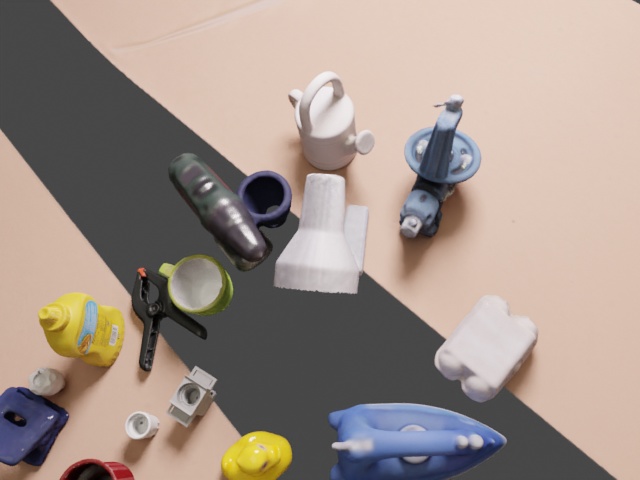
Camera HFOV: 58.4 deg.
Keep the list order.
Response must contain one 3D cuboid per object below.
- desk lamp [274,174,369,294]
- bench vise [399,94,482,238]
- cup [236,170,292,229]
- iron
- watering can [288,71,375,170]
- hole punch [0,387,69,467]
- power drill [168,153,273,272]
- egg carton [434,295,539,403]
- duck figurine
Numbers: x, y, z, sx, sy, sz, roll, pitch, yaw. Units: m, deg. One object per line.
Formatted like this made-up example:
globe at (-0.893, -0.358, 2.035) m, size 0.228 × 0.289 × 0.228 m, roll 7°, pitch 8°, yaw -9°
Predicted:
desk lamp at (0.008, 0.003, 0.862) m, size 0.117 × 0.214 × 0.203 m, roll 4°, pitch 71°, yaw 8°
bench vise at (0.187, -0.107, 0.878) m, size 0.121 × 0.220 × 0.207 m, roll 5°, pitch 71°, yaw 8°
cup at (-0.090, -0.045, 0.954) m, size 0.091 × 0.095 × 0.118 m, roll 18°, pitch 73°, yaw 12°
iron at (0.136, 0.280, 0.787) m, size 0.258 × 0.141 × 0.118 m, roll -5°, pitch 70°, yaw 5°
watering can at (0.016, -0.200, 0.944) m, size 0.172 × 0.194 × 0.101 m, roll 18°, pitch 73°, yaw 12°
hole punch at (-0.465, 0.283, 0.881) m, size 0.108 × 0.091 × 0.101 m, roll 23°, pitch 74°, yaw 14°
power drill at (-0.140, -0.027, 0.892) m, size 0.076 × 0.208 × 0.229 m, roll -40°, pitch 71°, yaw -8°
egg carton at (0.250, 0.161, 0.855) m, size 0.107 × 0.069 × 0.150 m, roll 38°, pitch 78°, yaw 17°
duck figurine at (-0.097, 0.318, 0.829) m, size 0.104 × 0.086 × 0.077 m, roll -13°, pitch 69°, yaw 2°
